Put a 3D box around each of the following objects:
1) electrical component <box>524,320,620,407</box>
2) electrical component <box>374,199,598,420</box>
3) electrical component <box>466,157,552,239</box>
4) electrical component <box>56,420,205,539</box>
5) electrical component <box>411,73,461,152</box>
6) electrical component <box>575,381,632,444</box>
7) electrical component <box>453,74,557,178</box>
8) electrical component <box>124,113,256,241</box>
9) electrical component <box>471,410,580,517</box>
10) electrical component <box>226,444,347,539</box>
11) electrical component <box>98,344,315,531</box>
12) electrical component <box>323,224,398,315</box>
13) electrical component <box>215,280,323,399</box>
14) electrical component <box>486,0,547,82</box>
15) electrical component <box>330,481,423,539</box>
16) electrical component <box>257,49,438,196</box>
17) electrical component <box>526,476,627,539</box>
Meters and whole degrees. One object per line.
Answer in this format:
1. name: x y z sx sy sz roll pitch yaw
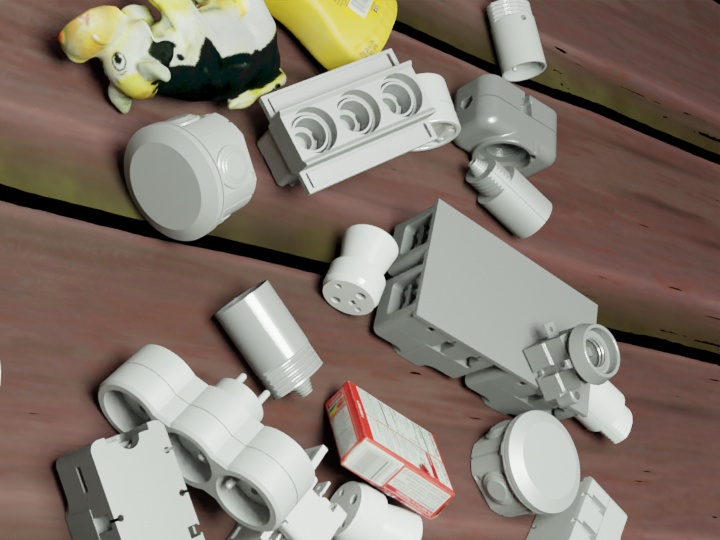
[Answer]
1. electrical component: 0.165 0.068 0.827 0.048 0.055 0.066 -22 87 -43
2. electrical component: 0.103 0.040 0.869 0.186 0.060 0.105 31 54 -27
3. electrical component: 0.126 -0.069 0.947 0.081 0.043 0.043 40 51 -21
4. electrical component: -0.134 0.141 0.626 0.050 0.056 0.089 -16 83 -43
5. electrical component: 0.053 -0.133 0.905 0.055 0.055 0.047 3 67 -40
6. electrical component: 0.207 0.117 0.937 0.081 0.043 0.043 42 50 -20
7. electrical component: 0.130 -0.124 0.967 0.095 0.054 0.059 25 58 -31
8. electrical component: -0.113 -0.064 0.717 0.051 0.080 0.080 -37 97 -49
9. electrical component: 0.132 0.155 0.851 0.080 0.051 0.080 17 62 -35
10. electrical component: -0.046 0.157 0.704 0.063 0.042 0.081 50 48 -14
11. electrical component: -0.085 0.092 0.664 0.138 0.052 0.073 34 47 11
12. electrical component: 0.000 0.000 0.809 0.045 0.045 0.055 39 51 -22
13. electrical component: -0.059 0.052 0.737 0.043 0.043 0.081 -40 99 -43
14. electrical component: 0.149 -0.227 1.034 0.043 0.043 0.081 0 72 -40
15. electrical component: 0.009 0.176 0.742 0.055 0.045 0.045 34 53 -25
16. electrical component: -0.012 -0.109 0.815 0.121 0.063 0.078 -26 88 -29
17. electrical component: 0.172 0.220 0.858 0.055 0.050 0.089 47 49 -15
